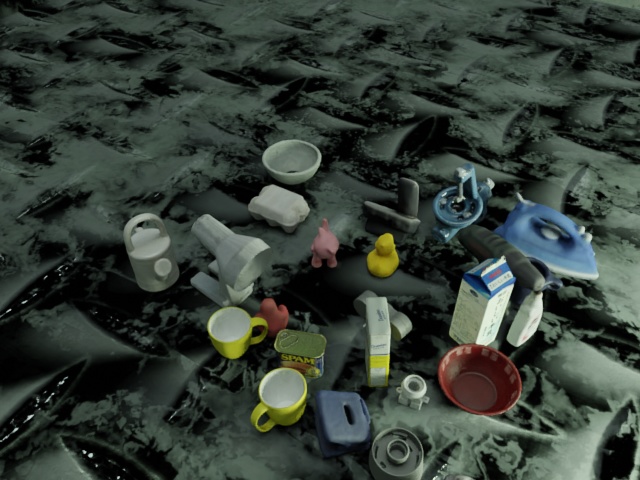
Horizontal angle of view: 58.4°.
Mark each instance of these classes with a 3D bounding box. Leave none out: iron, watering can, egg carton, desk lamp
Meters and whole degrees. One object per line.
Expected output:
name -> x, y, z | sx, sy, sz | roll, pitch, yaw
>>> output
iron -> 0.560, -0.014, 1.374 | 0.257, 0.141, 0.119 | 29, 52, 27
watering can -> -0.383, 0.023, 1.305 | 0.172, 0.194, 0.101 | 26, 50, 24
egg carton -> -0.107, -0.083, 1.500 | 0.150, 0.069, 0.107 | 22, 49, 21
desk lamp -> -0.204, 0.052, 1.260 | 0.202, 0.214, 0.118 | 29, 52, 26

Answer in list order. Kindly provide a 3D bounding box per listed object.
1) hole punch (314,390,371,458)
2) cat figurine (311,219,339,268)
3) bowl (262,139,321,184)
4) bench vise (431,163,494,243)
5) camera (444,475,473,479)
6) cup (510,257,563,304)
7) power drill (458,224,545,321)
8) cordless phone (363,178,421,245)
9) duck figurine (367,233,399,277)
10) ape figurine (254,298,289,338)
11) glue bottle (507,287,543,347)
hole punch -> 0.043, 0.332, 1.062 | 0.101, 0.091, 0.108 | -9, 45, -9
cat figurine -> 0.013, 0.005, 1.375 | 0.067, 0.118, 0.127 | 1, 45, 1
bowl -> -0.079, -0.209, 1.624 | 0.167, 0.075, 0.167 | 0, 45, 0
bench vise -> 0.357, -0.120, 1.426 | 0.121, 0.220, 0.208 | 21, 48, 21
camera -> 0.191, 0.445, 0.938 | 0.136, 0.101, 0.143 | 19, 48, 18
cup -> 0.476, 0.103, 1.288 | 0.117, 0.095, 0.092 | 19, 48, 19
power drill -> 0.376, 0.081, 1.230 | 0.076, 0.208, 0.229 | -20, 48, -19
cordless phone -> 0.181, -0.095, 1.427 | 0.147, 0.185, 0.094 | 20, 48, 20
duck figurine -> 0.153, 0.030, 1.371 | 0.077, 0.086, 0.105 | 13, 46, 13
ape figurine -> -0.106, 0.161, 1.236 | 0.078, 0.092, 0.076 | -6, 45, -5
glue bottle -> 0.436, 0.147, 1.188 | 0.078, 0.173, 0.037 | -35, 54, -30
